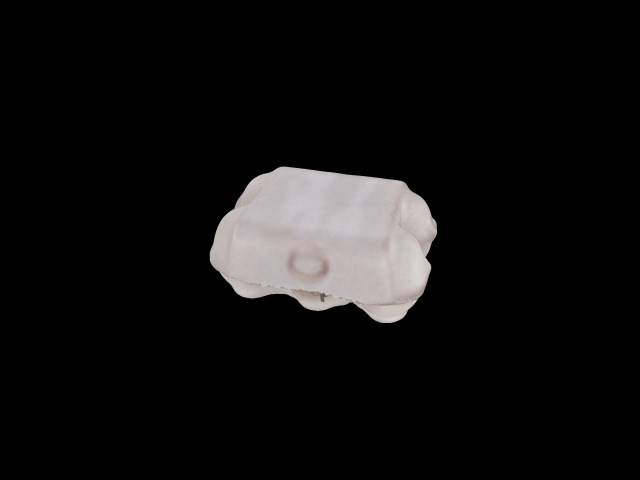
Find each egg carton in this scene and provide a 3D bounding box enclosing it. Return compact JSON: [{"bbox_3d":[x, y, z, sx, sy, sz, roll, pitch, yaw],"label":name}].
[{"bbox_3d":[0.004,0.001,0.400,0.150,0.069,0.107,8,36,11],"label":"egg carton"}]
